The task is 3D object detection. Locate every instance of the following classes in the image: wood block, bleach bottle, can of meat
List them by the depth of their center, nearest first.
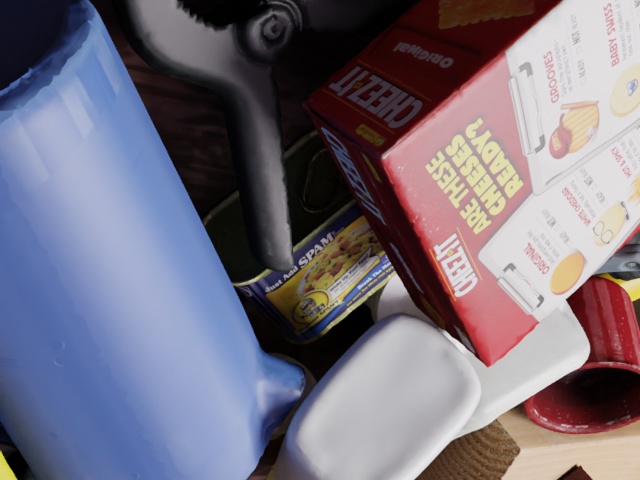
[{"bbox_3d":[-0.004,0.001,0.590,0.102,0.057,0.084,-39,141,-1],"label":"can of meat"},{"bbox_3d":[0.016,0.123,0.634,0.102,0.068,0.251,-44,171,-19],"label":"bleach bottle"},{"bbox_3d":[0.176,0.159,0.839,0.205,0.090,0.091,4,123,-40],"label":"wood block"}]

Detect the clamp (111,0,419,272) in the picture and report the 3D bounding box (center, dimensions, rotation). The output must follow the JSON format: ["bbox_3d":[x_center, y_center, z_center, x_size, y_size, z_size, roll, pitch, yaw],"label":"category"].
[{"bbox_3d":[-0.030,-0.087,0.477,0.209,0.036,0.164,33,92,-37],"label":"clamp"}]

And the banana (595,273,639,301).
[{"bbox_3d":[0.265,-0.004,0.794,0.198,0.037,0.069,-42,140,16],"label":"banana"}]

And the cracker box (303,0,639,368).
[{"bbox_3d":[0.115,-0.067,0.518,0.213,0.072,0.164,-41,134,-9],"label":"cracker box"}]

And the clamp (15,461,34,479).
[{"bbox_3d":[-0.170,0.155,0.568,0.039,0.120,0.171,37,79,-7],"label":"clamp"}]

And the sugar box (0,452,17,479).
[{"bbox_3d":[-0.187,0.099,0.449,0.093,0.048,0.176,-41,141,-27],"label":"sugar box"}]

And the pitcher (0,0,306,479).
[{"bbox_3d":[-0.119,0.015,0.474,0.149,0.145,0.243,-38,137,-21],"label":"pitcher"}]

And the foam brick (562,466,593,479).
[{"bbox_3d":[0.184,0.217,0.788,0.078,0.051,0.053,-39,141,0],"label":"foam brick"}]

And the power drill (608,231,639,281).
[{"bbox_3d":[0.229,-0.059,0.679,0.188,0.057,0.184,-36,137,16],"label":"power drill"}]

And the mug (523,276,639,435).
[{"bbox_3d":[0.189,0.086,0.761,0.093,0.081,0.117,-11,139,12],"label":"mug"}]

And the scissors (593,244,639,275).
[{"bbox_3d":[0.181,0.004,0.666,0.202,0.016,0.096,-11,149,32],"label":"scissors"}]
